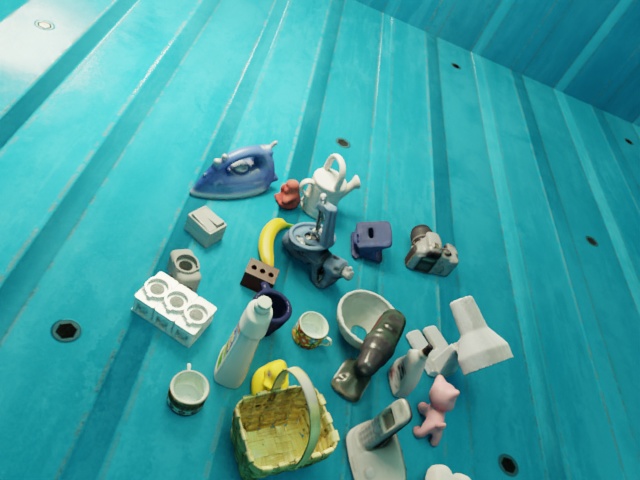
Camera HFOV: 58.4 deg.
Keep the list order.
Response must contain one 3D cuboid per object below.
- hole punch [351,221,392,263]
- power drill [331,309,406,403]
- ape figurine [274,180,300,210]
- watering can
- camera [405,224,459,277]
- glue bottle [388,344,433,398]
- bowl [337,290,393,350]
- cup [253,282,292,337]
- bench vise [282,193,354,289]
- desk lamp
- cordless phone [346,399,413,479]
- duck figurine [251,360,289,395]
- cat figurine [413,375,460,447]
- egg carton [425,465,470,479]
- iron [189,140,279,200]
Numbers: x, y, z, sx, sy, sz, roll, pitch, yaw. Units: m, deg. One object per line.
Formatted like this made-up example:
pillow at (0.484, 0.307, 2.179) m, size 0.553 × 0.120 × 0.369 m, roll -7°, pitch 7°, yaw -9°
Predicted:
hole punch at (0.142, -0.003, 1.587) m, size 0.101 × 0.091 × 0.108 m, roll 15°, pitch 43°, yaw -15°
power drill at (0.104, 0.255, 1.224) m, size 0.075 × 0.208 × 0.230 m, roll 34°, pitch 42°, yaw 6°
ape figurine at (-0.084, -0.132, 1.589) m, size 0.076 × 0.092 × 0.078 m, roll 28°, pitch 42°, yaw -1°
watering can at (0.030, -0.158, 1.601) m, size 0.173 × 0.194 × 0.100 m, roll -21°, pitch 61°, yaw -41°
camera at (0.321, 0.019, 1.656) m, size 0.143 × 0.100 × 0.136 m, roll 13°, pitch 44°, yaw -17°
glue bottle at (0.207, 0.281, 1.280) m, size 0.037 × 0.173 × 0.078 m, roll 6°, pitch 46°, yaw -24°
bowl at (0.107, 0.207, 1.373) m, size 0.168 × 0.074 × 0.167 m, roll 15°, pitch 43°, yaw -15°
cup at (-0.123, 0.161, 1.278) m, size 0.092 × 0.095 × 0.117 m, roll 0°, pitch 49°, yaw -29°
bench vise at (0.018, -0.001, 1.421) m, size 0.207 × 0.219 × 0.122 m, roll 32°, pitch 42°, yaw 4°
desk lamp at (0.329, 0.245, 1.352) m, size 0.118 × 0.213 × 0.203 m, roll -8°, pitch 53°, yaw -34°
cordless phone at (0.130, 0.403, 1.110) m, size 0.094 × 0.185 × 0.147 m, roll 4°, pitch 47°, yaw -25°
duck figurine at (-0.094, 0.282, 1.181) m, size 0.077 × 0.086 × 0.105 m, roll 30°, pitch 42°, yaw 2°
cat figurine at (0.265, 0.371, 1.265) m, size 0.067 × 0.117 × 0.128 m, roll 25°, pitch 42°, yaw -4°
egg carton at (0.252, 0.528, 1.140) m, size 0.107 × 0.069 × 0.150 m, roll 26°, pitch 42°, yaw -3°
iron at (-0.224, -0.196, 1.540) m, size 0.259 × 0.141 × 0.118 m, roll -20°, pitch 61°, yaw -40°
